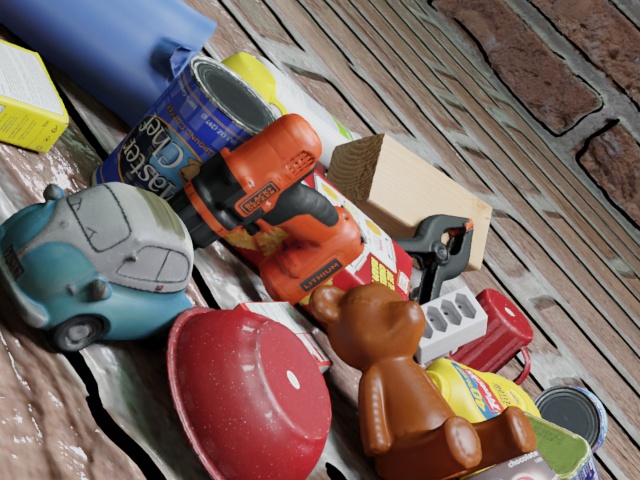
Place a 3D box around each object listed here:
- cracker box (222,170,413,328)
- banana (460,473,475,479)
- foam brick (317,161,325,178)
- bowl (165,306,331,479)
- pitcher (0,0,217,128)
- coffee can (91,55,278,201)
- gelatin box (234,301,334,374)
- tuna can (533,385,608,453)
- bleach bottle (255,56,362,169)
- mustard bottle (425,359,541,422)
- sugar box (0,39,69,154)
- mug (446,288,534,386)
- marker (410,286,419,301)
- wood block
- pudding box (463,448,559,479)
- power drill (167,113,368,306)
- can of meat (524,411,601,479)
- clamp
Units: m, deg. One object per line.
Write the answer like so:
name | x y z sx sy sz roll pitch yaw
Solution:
cracker box | -0.007 0.001 1.086 0.213 0.072 0.164 43 21 -9
banana | 0.145 0.204 0.999 0.198 0.070 0.037 42 62 1
foam brick | -0.029 -0.066 1.204 0.051 0.053 0.078 38 20 -18
bowl | -0.039 0.111 0.767 0.162 0.055 0.162 47 25 -32
pitcher | -0.233 -0.223 1.030 0.242 0.149 0.145 36 37 -14
coffee can | -0.114 -0.073 0.919 0.102 0.140 0.103 38 21 -18
gelatin box | -0.036 0.089 0.914 0.073 0.030 0.089 51 18 19
tuna can | 0.284 0.209 1.220 0.086 0.086 0.033 54 20 25
bleach bottle | -0.001 -0.134 1.382 0.250 0.068 0.102 33 24 -36
mustard bottle | 0.150 0.167 1.082 0.191 0.058 0.096 23 31 -45
sugar box | -0.288 -0.131 0.835 0.175 0.048 0.093 14 37 -49
mug | 0.199 0.119 1.239 0.093 0.082 0.117 15 35 -53
marker | 0.158 0.095 1.300 0.121 0.020 0.020 35 22 -25
wood block | 0.108 -0.039 1.318 0.205 0.090 0.091 30 64 -36
pudding box | 0.163 0.240 0.915 0.113 0.039 0.090 -16 57 -27
power drill | -0.052 -0.007 0.908 0.057 0.184 0.187 58 7 32
can of meat | 0.218 0.219 1.023 0.102 0.057 0.084 20 -33 43
clamp | 0.131 0.030 1.239 0.171 0.039 0.120 -27 100 -41
